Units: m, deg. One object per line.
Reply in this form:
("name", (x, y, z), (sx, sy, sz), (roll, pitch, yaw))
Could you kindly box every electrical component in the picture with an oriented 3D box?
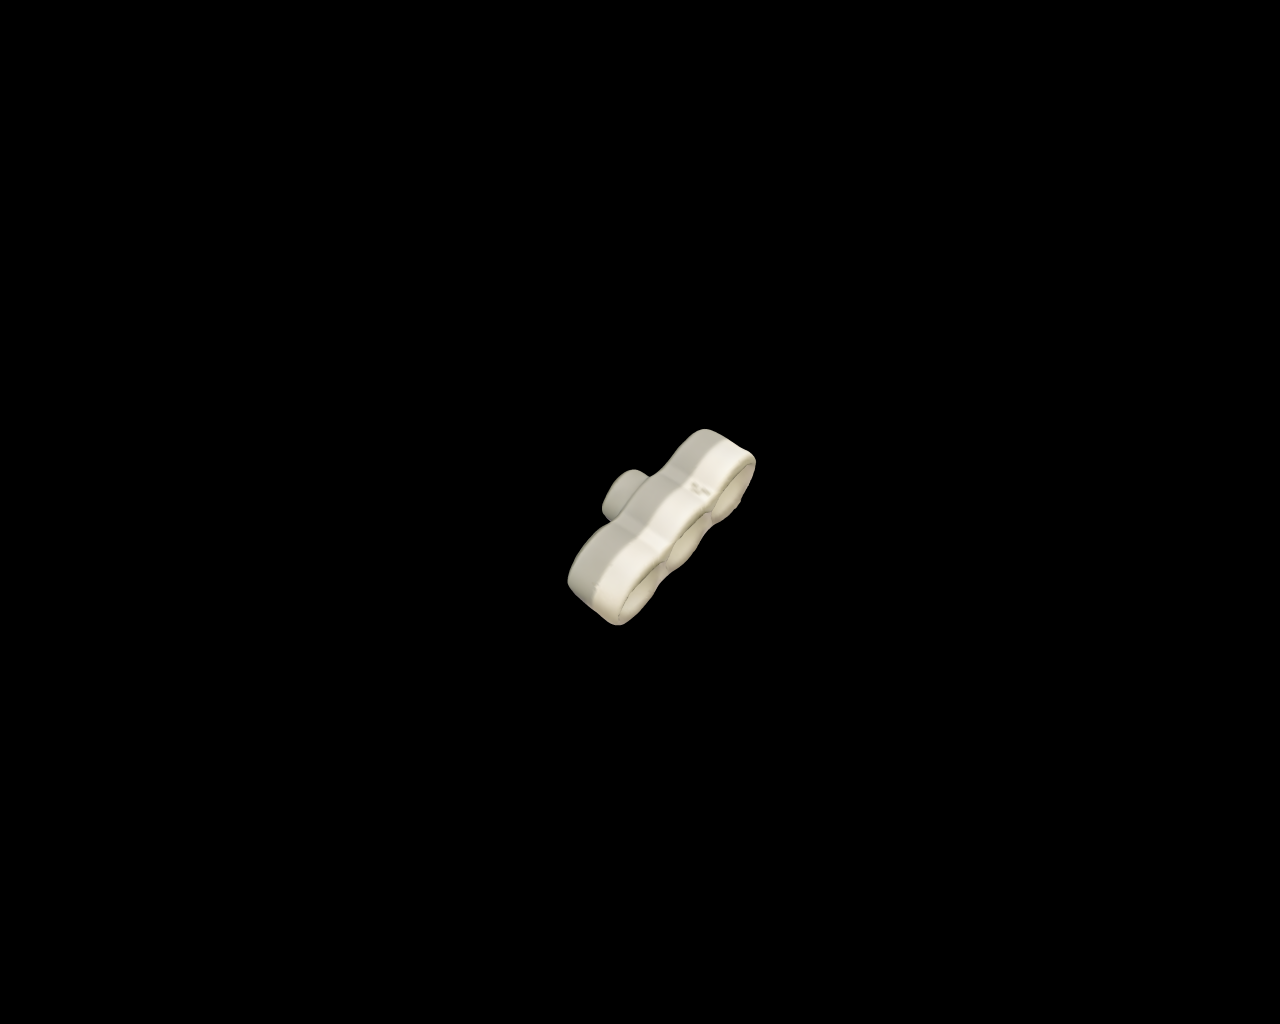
("electrical component", (0.001, -0.003, 0.650), (0.074, 0.138, 0.052), (36, -24, 18))
